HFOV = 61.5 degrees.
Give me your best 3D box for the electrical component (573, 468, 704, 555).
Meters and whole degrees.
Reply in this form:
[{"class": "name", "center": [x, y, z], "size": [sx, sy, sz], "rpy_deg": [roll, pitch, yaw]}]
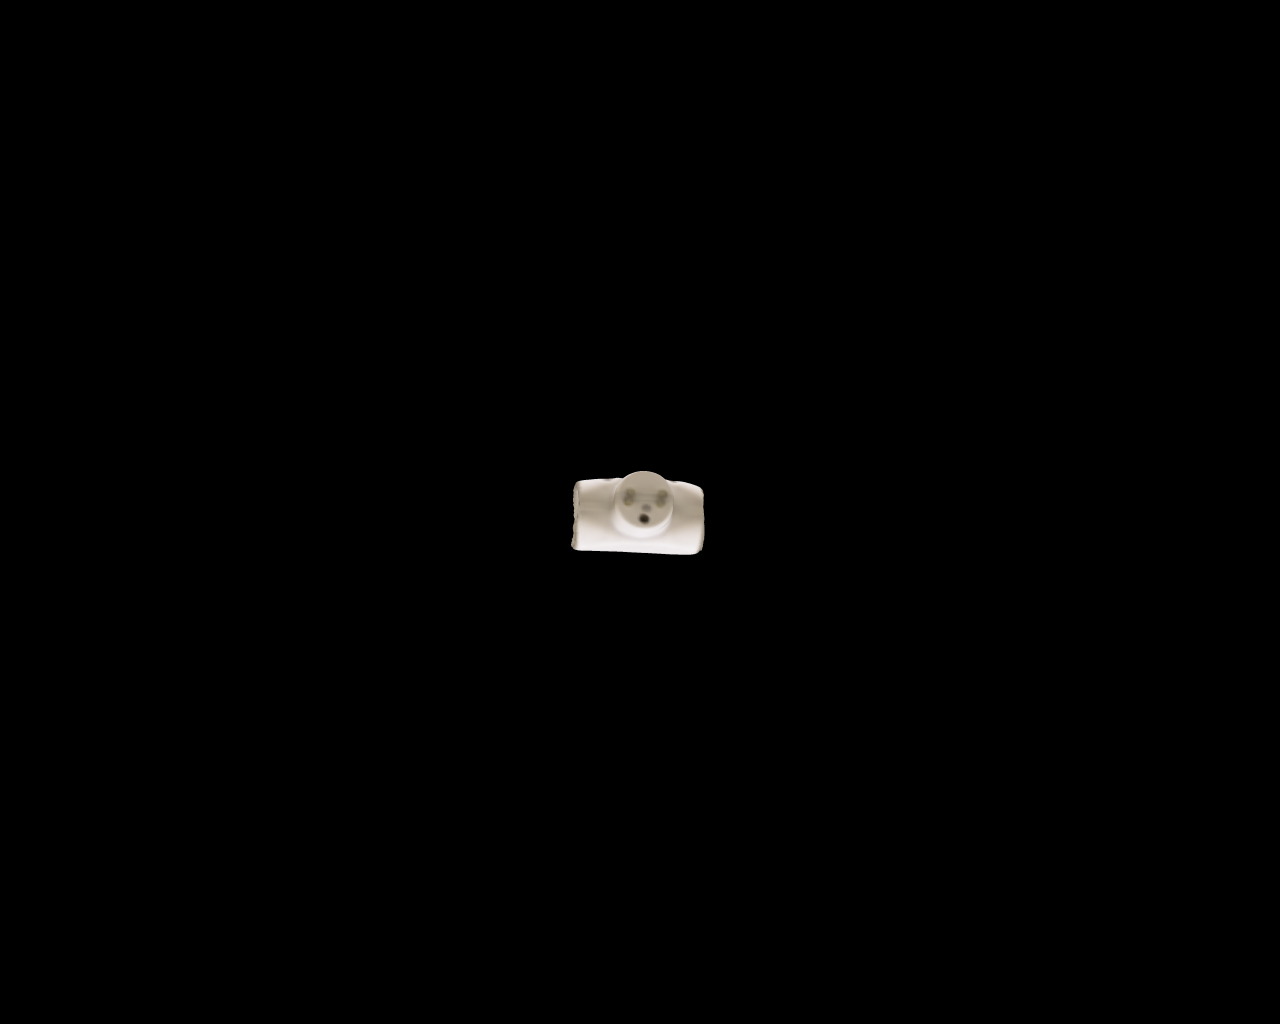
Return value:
[{"class": "electrical component", "center": [0.001, -0.003, 0.650], "size": [0.077, 0.044, 0.079], "rpy_deg": [2, -19, -7]}]
